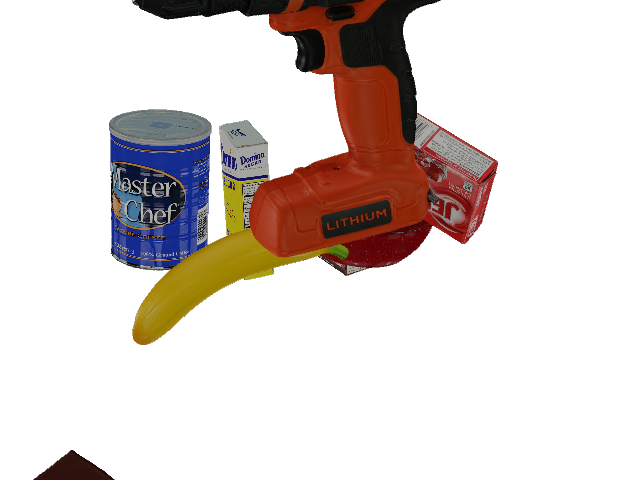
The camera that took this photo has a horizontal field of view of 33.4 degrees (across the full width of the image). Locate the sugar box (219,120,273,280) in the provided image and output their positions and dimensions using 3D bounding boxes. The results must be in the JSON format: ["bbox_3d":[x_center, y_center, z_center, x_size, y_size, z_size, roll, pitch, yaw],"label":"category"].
[{"bbox_3d":[-0.092,-0.050,1.318,0.048,0.176,0.093,-12,26,-15],"label":"sugar box"}]

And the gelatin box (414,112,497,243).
[{"bbox_3d":[0.079,-0.047,0.763,0.089,0.030,0.073,34,-29,18],"label":"gelatin box"}]

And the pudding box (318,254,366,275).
[{"bbox_3d":[0.058,0.008,1.620,0.113,0.039,0.090,-20,31,-28],"label":"pudding box"}]

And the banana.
[{"bbox_3d":[-0.077,0.030,0.872,0.198,0.069,0.037,-22,34,9],"label":"banana"}]

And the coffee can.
[{"bbox_3d":[-0.165,-0.054,1.099,0.103,0.140,0.103,3,23,-2],"label":"coffee can"}]

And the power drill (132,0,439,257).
[{"bbox_3d":[-0.005,-0.085,0.569,0.184,0.188,0.057,-13,36,-17],"label":"power drill"}]

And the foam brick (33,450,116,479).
[{"bbox_3d":[-0.095,0.138,0.452,0.078,0.051,0.052,25,45,32],"label":"foam brick"}]

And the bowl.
[{"bbox_3d":[0.045,-0.013,1.120,0.162,0.055,0.162,4,21,-2],"label":"bowl"}]
